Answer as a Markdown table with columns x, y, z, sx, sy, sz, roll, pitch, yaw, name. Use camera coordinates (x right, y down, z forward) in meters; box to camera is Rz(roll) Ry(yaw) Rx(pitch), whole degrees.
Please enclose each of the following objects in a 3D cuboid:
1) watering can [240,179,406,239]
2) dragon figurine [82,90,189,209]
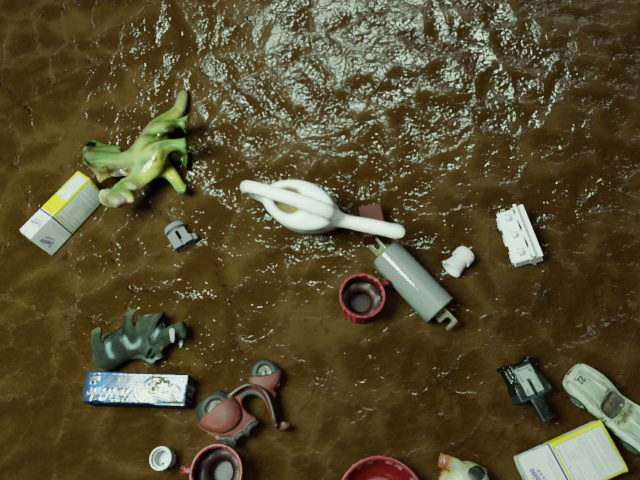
| x | y | z | sx | sy | sz | roll | pitch | yaw | name |
| --- | --- | --- | --- | --- | --- | --- | --- | --- | --- |
| 0.003 | -0.054 | 1.076 | 0.348 | 0.104 | 0.223 | 18 | -2 | 7 | watering can |
| -0.423 | -0.218 | 1.193 | 0.243 | 0.420 | 0.119 | -3 | -41 | -11 | dragon figurine |
